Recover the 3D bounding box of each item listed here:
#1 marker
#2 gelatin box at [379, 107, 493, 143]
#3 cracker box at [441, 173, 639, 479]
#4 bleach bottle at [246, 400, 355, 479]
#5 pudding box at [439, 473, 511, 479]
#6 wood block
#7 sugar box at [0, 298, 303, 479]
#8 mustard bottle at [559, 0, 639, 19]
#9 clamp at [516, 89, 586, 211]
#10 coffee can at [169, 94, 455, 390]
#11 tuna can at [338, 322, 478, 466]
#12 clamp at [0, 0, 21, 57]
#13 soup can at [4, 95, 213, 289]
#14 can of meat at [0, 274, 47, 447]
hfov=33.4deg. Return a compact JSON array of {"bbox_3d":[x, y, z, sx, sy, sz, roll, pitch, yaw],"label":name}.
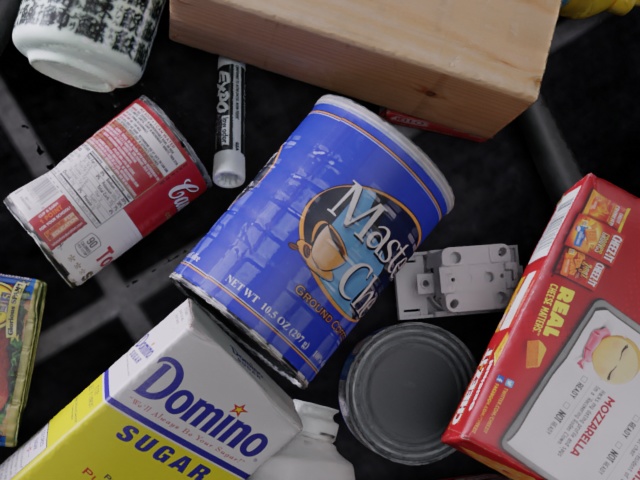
[{"bbox_3d":[-0.054,-0.087,0.645,0.020,0.020,0.121,3,60,-9],"label":"marker"},{"bbox_3d":[0.081,-0.113,0.685,0.073,0.030,0.089,11,82,-7],"label":"gelatin box"},{"bbox_3d":[0.199,0.087,0.586,0.213,0.072,0.164,28,78,2],"label":"cracker box"},{"bbox_3d":[-0.040,0.215,0.611,0.102,0.068,0.251,19,79,-23],"label":"bleach bottle"},{"bbox_3d":[0.074,0.200,0.634,0.089,0.039,0.113,-2,85,-28],"label":"pudding box"},{"bbox_3d":[0.024,-0.138,0.618,0.206,0.091,0.090,17,79,-6],"label":"wood block"},{"bbox_3d":[-0.105,0.125,0.593,0.176,0.048,0.093,-41,111,6],"label":"sugar box"},{"bbox_3d":[0.127,-0.181,0.666,0.191,0.096,0.058,16,79,-7],"label":"mustard bottle"},{"bbox_3d":[0.195,-0.004,0.688,0.164,0.036,0.210,4,85,-9],"label":"clamp"},{"bbox_3d":[-0.004,0.001,0.623,0.103,0.103,0.140,40,80,-3],"label":"coffee can"},{"bbox_3d":[0.055,0.094,0.657,0.086,0.034,0.086,1,84,-9],"label":"tuna can"},{"bbox_3d":[-0.223,-0.080,0.629,0.120,0.039,0.171,-11,91,-5],"label":"clamp"},{"bbox_3d":[-0.123,-0.028,0.624,0.102,0.068,0.068,-38,91,-10],"label":"soup can"},{"bbox_3d":[-0.206,0.064,0.608,0.084,0.057,0.102,10,83,-11],"label":"can of meat"}]
